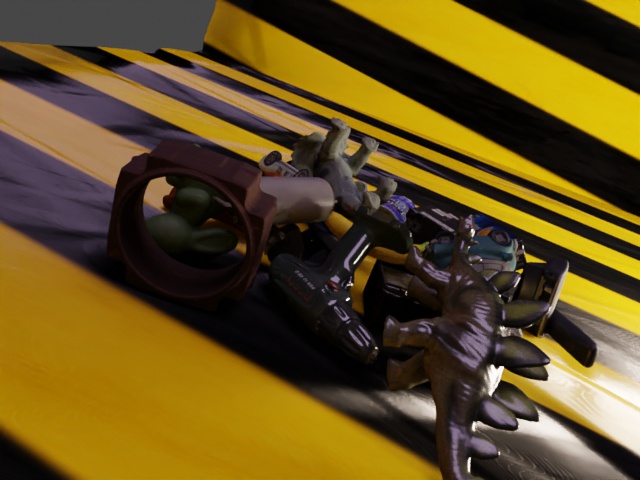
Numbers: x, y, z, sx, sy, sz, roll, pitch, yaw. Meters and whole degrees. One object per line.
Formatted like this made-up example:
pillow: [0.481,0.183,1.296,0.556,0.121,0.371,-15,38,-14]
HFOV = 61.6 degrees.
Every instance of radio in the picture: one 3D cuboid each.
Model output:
radio: [0.186,0.117,0.874,0.230,0.073,0.131,19,21,0]

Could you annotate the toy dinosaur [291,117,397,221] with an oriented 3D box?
toy dinosaur: [0.045,-0.095,1.080,0.131,0.192,0.405,9,53,-31]

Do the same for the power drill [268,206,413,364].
power drill: [0.049,0.056,0.798,0.232,0.207,0.085,28,-21,38]

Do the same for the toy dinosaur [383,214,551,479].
toy dinosaur: [0.179,0.138,0.668,0.199,0.104,0.471,2,48,21]

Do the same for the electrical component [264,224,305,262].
electrical component: [-0.060,0.017,0.878,0.078,0.102,0.045,-21,37,-21]

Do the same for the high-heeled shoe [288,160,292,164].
high-heeled shoe: [-0.100,-0.145,1.292,0.145,0.086,0.249,-13,7,-1]

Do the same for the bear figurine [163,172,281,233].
bear figurine: [-0.177,-0.079,0.971,0.196,0.132,0.120,19,-6,-12]

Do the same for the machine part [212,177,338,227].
machine part: [-0.059,-0.061,0.843,0.243,0.079,0.079,-5,33,-48]

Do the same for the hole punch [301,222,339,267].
hole punch: [-0.002,-0.003,0.983,0.116,0.092,0.142,14,19,-23]

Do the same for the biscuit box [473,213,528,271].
biscuit box: [0.336,0.004,1.069,0.063,0.059,0.203,-19,18,0]

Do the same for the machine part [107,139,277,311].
machine part: [-0.171,-0.017,0.720,0.201,0.201,0.087,19,26,-2]

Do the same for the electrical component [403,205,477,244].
electrical component: [0.233,-0.016,1.037,0.115,0.058,0.134,39,25,27]

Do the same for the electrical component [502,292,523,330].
electrical component: [0.315,0.118,0.977,0.119,0.074,0.048,17,22,5]

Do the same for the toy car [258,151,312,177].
toy car: [-0.052,-0.116,1.047,0.073,0.056,0.202,42,-2,-43]

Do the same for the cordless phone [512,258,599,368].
cordless phone: [0.435,0.126,0.957,0.089,0.146,0.184,4,23,-17]

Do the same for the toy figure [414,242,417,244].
toy figure: [0.206,0.060,1.016,0.089,0.082,0.180,16,19,-15]

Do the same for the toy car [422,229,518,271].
toy car: [0.245,0.049,0.860,0.162,0.109,0.103,4,43,-14]

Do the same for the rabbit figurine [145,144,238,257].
rabbit figurine: [-0.206,-0.037,0.846,0.159,0.170,0.121,42,-18,-20]
